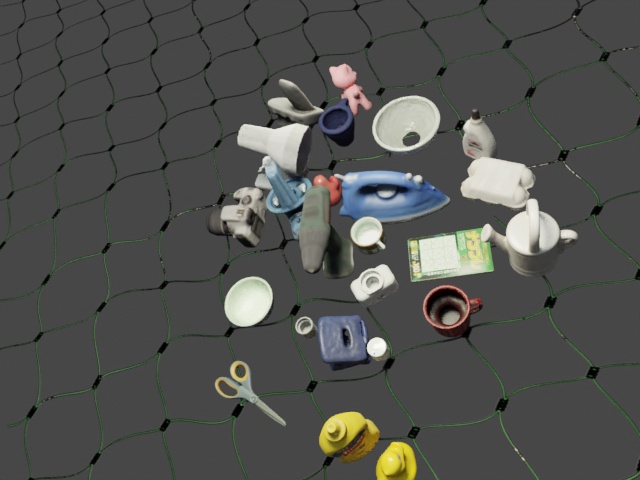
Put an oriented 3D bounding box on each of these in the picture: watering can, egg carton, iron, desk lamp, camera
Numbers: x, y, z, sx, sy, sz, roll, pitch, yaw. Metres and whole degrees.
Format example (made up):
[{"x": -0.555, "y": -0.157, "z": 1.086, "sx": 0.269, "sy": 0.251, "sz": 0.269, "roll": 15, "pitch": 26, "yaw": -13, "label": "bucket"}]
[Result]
[{"x": 0.413, "y": -0.006, "z": 1.134, "sx": 0.172, "sy": 0.194, "sz": 0.101, "roll": -21, "pitch": 58, "yaw": 9, "label": "watering can"}, {"x": 0.397, "y": -0.125, "z": 1.278, "sx": 0.149, "sy": 0.070, "sz": 0.107, "roll": 16, "pitch": 70, "yaw": 27, "label": "egg carton"}, {"x": 0.162, "y": -0.118, "z": 1.320, "sx": 0.257, "sy": 0.142, "sz": 0.118, "roll": -2, "pitch": 63, "yaw": 20, "label": "iron"}, {"x": -0.101, "y": -0.206, "z": 1.421, "sx": 0.202, "sy": 0.214, "sz": 0.118, "roll": 9, "pitch": 67, "yaw": 24, "label": "desk lamp"}, {"x": -0.217, "y": -0.063, "z": 1.456, "sx": 0.136, "sy": 0.101, "sz": 0.143, "roll": 1, "pitch": 64, "yaw": 21, "label": "camera"}]

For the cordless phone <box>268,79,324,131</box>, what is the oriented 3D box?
[{"x": -0.082, "y": -0.375, "z": 1.521, "sx": 0.147, "sy": 0.185, "sz": 0.094, "roll": 23, "pitch": 73, "yaw": 29, "label": "cordless phone"}]

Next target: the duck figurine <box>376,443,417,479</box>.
[{"x": 0.137, "y": 0.429, "z": 1.072, "sx": 0.077, "sy": 0.086, "sz": 0.104, "roll": 10, "pitch": 68, "yaw": 25, "label": "duck figurine"}]

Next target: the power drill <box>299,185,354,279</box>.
[{"x": 0.012, "y": 0.005, "z": 1.270, "sx": 0.075, "sy": 0.209, "sz": 0.229, "roll": -11, "pitch": 60, "yaw": 15, "label": "power drill"}]

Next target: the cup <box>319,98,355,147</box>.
[{"x": 0.056, "y": -0.298, "z": 1.482, "sx": 0.091, "sy": 0.095, "sz": 0.118, "roll": 10, "pitch": 67, "yaw": 25, "label": "cup"}]

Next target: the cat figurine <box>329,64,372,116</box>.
[{"x": 0.077, "y": -0.412, "z": 1.521, "sx": 0.067, "sy": 0.118, "sz": 0.127, "roll": -29, "pitch": 57, "yaw": 4, "label": "cat figurine"}]

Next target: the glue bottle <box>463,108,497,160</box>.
[{"x": 0.356, "y": -0.240, "z": 1.293, "sx": 0.078, "sy": 0.173, "sz": 0.037, "roll": 24, "pitch": 74, "yaw": 29, "label": "glue bottle"}]

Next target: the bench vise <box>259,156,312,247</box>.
[{"x": -0.059, "y": -0.094, "z": 1.342, "sx": 0.121, "sy": 0.220, "sz": 0.206, "roll": -41, "pitch": 57, "yaw": -3, "label": "bench vise"}]

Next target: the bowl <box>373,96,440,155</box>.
[{"x": 0.218, "y": -0.270, "z": 1.419, "sx": 0.167, "sy": 0.075, "sz": 0.167, "roll": -9, "pitch": 61, "yaw": 16, "label": "bowl"}]

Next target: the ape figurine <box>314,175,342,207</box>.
[{"x": 0.012, "y": -0.128, "z": 1.410, "sx": 0.077, "sy": 0.092, "sz": 0.076, "roll": -26, "pitch": 57, "yaw": 6, "label": "ape figurine"}]

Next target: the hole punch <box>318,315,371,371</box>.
[{"x": 0.052, "y": 0.212, "z": 1.215, "sx": 0.101, "sy": 0.091, "sz": 0.108, "roll": -15, "pitch": 59, "yaw": 13, "label": "hole punch"}]
